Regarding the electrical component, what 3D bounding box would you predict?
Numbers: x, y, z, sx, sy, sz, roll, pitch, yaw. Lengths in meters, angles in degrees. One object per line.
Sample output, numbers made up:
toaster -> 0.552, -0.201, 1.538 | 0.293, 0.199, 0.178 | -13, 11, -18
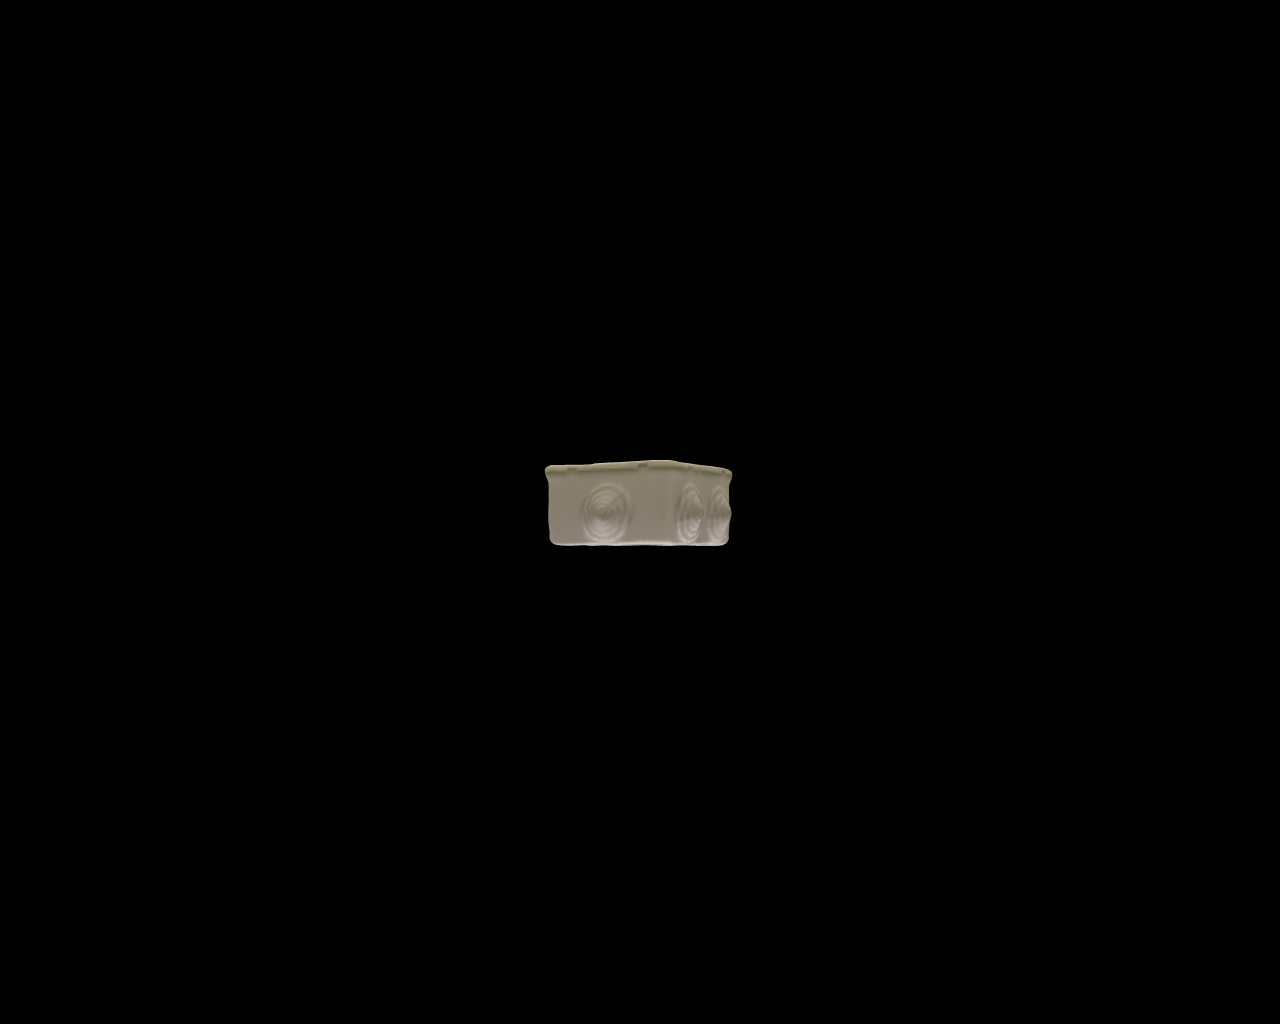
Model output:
electrical component -> 0.001, -0.003, 0.650 | 0.100, 0.048, 0.100 | -1, -2, 28
